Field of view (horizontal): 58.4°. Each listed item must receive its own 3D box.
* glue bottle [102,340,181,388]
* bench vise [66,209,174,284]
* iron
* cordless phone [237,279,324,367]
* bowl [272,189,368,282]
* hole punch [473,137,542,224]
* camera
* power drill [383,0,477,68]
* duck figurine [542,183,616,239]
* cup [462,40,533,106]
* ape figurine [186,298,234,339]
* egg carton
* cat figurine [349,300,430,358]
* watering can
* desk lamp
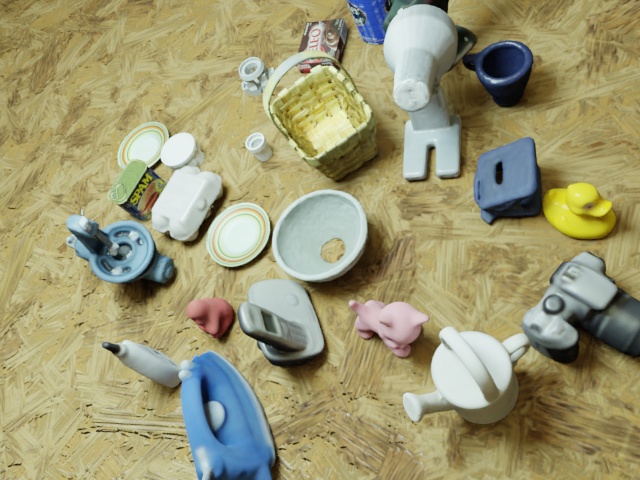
[{"bbox_3d":[-0.295,0.193,0.933,0.077,0.174,0.037,29,78,32],"label":"glue bottle"},{"bbox_3d":[-0.401,0.018,1.040,0.207,0.220,0.121,-8,62,19],"label":"bench vise"},{"bbox_3d":[-0.166,0.263,0.863,0.118,0.142,0.257,-31,57,6],"label":"iron"},{"bbox_3d":[-0.075,0.110,0.876,0.094,0.185,0.147,-29,57,7],"label":"cordless phone"},{"bbox_3d":[0.009,0.003,0.962,0.167,0.075,0.167,-10,61,18],"label":"bowl"},{"bbox_3d":[0.288,-0.093,0.884,0.100,0.091,0.108,-4,63,21],"label":"hole punch"},{"bbox_3d":[0.359,0.101,0.749,0.136,0.101,0.143,36,82,33],"label":"camera"},{"bbox_3d":[0.213,-0.412,1.009,0.230,0.209,0.075,-48,57,-5],"label":"power drill"},{"bbox_3d":[0.375,-0.053,0.830,0.104,0.086,0.077,30,79,32],"label":"duck figurine"},{"bbox_3d":[0.301,-0.274,0.970,0.117,0.095,0.092,18,73,29],"label":"cup"},{"bbox_3d":[-0.194,0.126,0.974,0.076,0.092,0.077,-31,57,6],"label":"ape figurine"},{"bbox_3d":[-0.257,-0.071,1.115,0.107,0.070,0.150,18,73,29],"label":"egg carton"},{"bbox_3d":[0.099,0.119,0.839,0.127,0.118,0.067,21,74,30],"label":"cat figurine"},{"bbox_3d":[0.189,0.174,0.727,0.100,0.195,0.173,32,80,32],"label":"watering can"},{"bbox_3d":[0.171,-0.238,0.934,0.117,0.214,0.203,-4,63,21],"label":"desk lamp"}]
